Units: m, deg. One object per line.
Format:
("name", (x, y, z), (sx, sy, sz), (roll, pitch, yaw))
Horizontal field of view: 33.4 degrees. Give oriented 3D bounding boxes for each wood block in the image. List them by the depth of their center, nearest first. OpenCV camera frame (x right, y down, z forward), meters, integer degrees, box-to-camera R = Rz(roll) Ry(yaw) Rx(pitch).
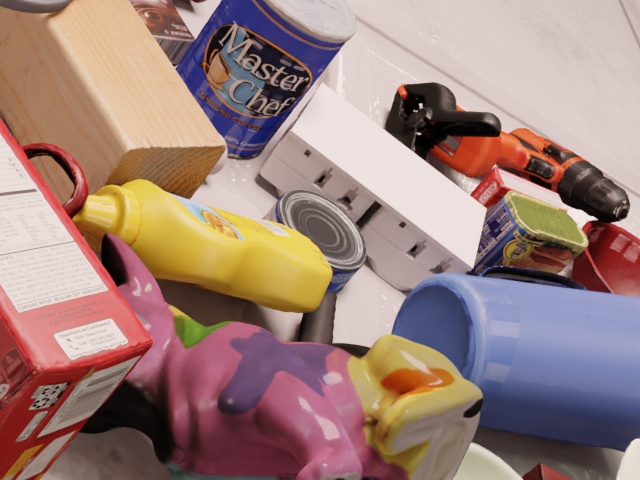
("wood block", (-0.167, -0.111, 0.756), (0.090, 0.090, 0.206), (-7, 55, -49))

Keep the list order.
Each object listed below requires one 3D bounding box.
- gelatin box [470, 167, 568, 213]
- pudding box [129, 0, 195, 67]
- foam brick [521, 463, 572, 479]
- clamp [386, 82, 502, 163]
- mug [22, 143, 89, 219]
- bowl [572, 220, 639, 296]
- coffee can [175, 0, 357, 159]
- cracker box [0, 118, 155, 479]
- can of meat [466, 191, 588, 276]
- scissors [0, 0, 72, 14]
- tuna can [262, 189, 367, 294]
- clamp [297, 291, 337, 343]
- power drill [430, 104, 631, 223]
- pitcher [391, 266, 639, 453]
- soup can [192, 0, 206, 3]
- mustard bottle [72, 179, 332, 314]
("gelatin box", (0.181, -0.024, 1.033), (0.089, 0.073, 0.030), (18, 38, -31))
("pudding box", (-0.173, -0.191, 0.893), (0.113, 0.039, 0.090), (-1, 51, -46))
("foam brick", (0.162, 0.209, 0.749), (0.051, 0.053, 0.078), (29, 33, -18))
("clamp", (0.099, -0.100, 1.037), (0.039, 0.120, 0.171), (48, 4, -28))
("mug", (-0.183, -0.009, 0.598), (0.081, 0.117, 0.093), (48, -1, 20))
("bowl", (0.311, 0.057, 1.088), (0.162, 0.055, 0.162), (27, 34, -21))
("coffee can", (-0.051, -0.151, 0.878), (0.102, 0.140, 0.103), (27, 35, -21))
("cracker box", (-0.195, 0.021, 0.497), (0.214, 0.164, 0.071), (52, 32, 17))
("can of meat", (0.184, 0.007, 0.987), (0.101, 0.084, 0.057), (15, 40, -36))
("scissors", (-0.171, -0.198, 0.756), (0.096, 0.016, 0.201), (45, 33, 8))
("tuna can", (-0.006, 0.001, 0.842), (0.086, 0.034, 0.086), (27, 35, -21))
("clamp", (-0.007, 0.114, 0.700), (0.209, 0.036, 0.165), (-12, 60, -49))
("power drill", (0.209, -0.080, 1.103), (0.187, 0.057, 0.185), (14, 17, -37))
("pitcher", (0.174, 0.088, 0.846), (0.242, 0.149, 0.145), (12, 83, -33))
("soup can", (-0.147, -0.265, 0.984), (0.102, 0.069, 0.068), (8, 45, -40))
("mustard bottle", (-0.083, 0.001, 0.693), (0.096, 0.058, 0.191), (30, 8, 39))
